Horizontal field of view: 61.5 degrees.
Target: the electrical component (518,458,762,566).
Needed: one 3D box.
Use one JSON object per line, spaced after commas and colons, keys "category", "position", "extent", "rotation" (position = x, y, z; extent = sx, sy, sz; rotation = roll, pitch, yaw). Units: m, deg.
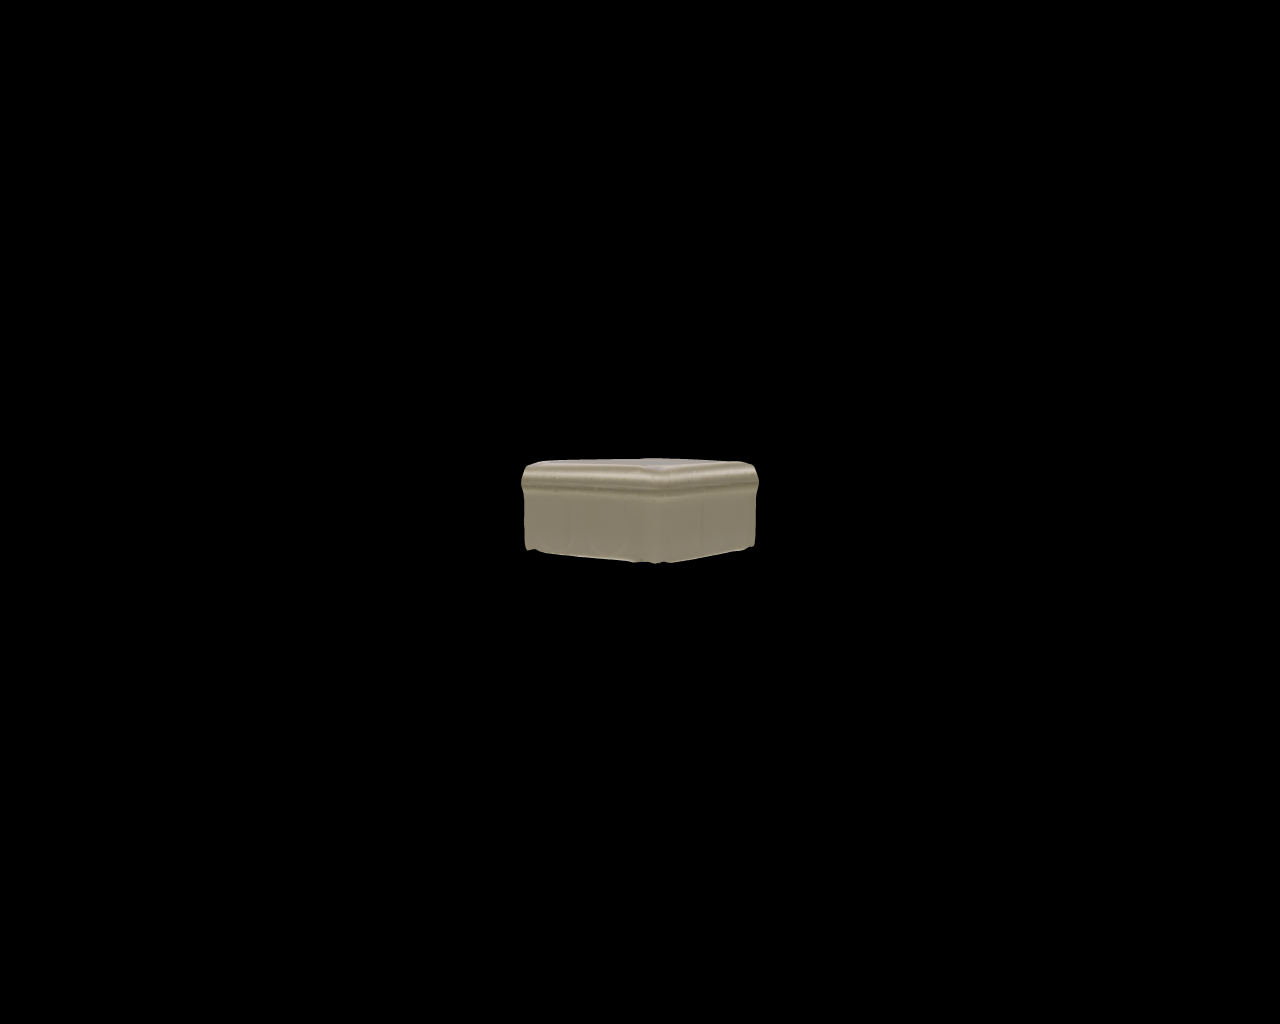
{"category": "electrical component", "position": [0.001, -0.003, 0.650], "extent": [0.109, 0.056, 0.109], "rotation": [4, 6, 39]}
